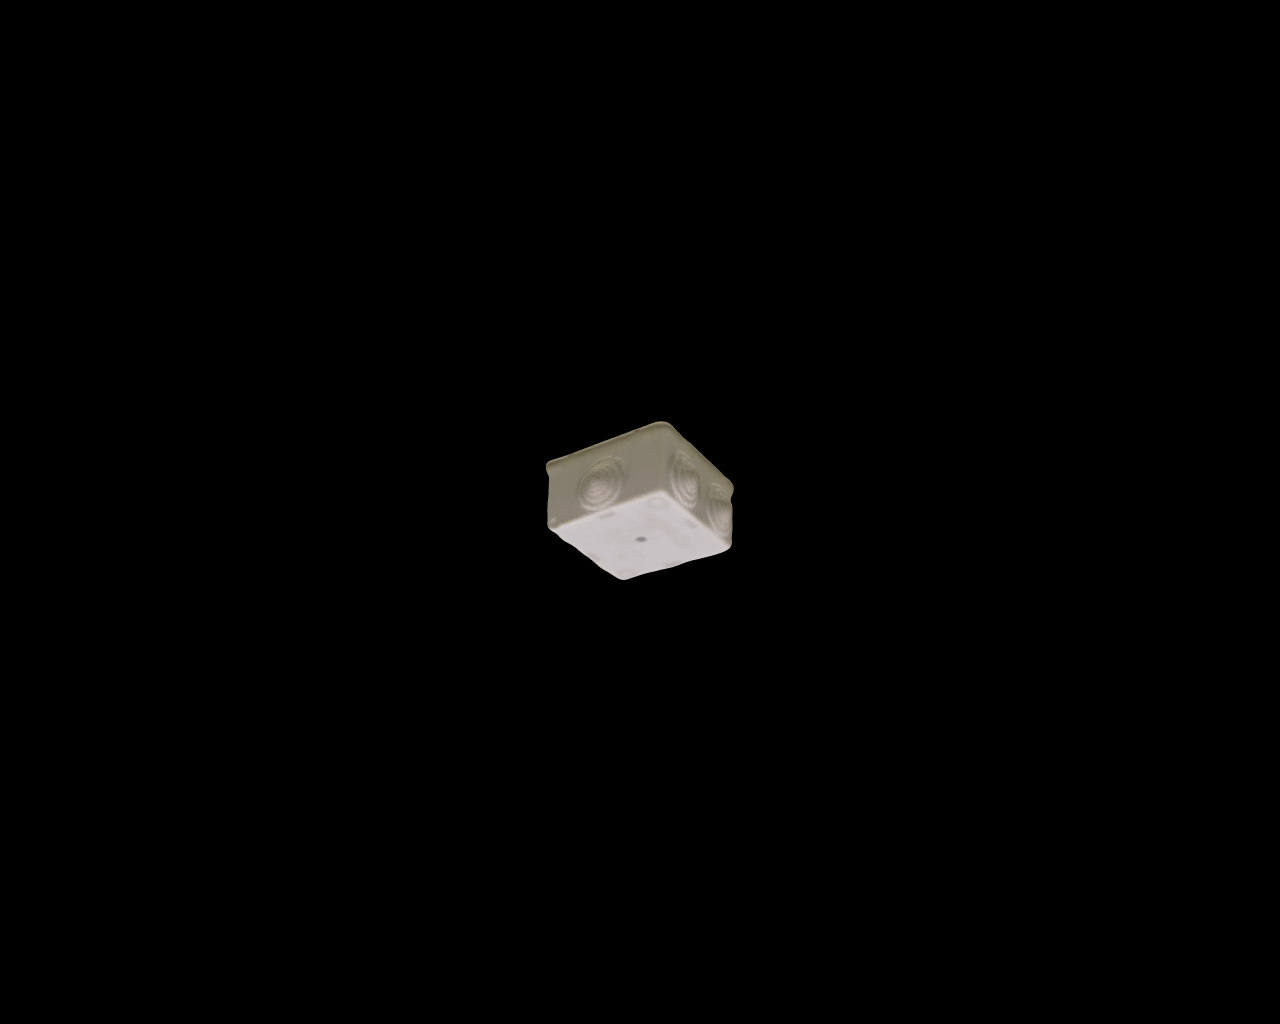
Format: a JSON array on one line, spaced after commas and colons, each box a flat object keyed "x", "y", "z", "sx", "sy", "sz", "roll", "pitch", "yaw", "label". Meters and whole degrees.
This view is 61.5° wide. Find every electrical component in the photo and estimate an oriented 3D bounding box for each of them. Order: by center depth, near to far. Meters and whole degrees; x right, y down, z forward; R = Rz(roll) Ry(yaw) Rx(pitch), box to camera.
[{"x": 0.001, "y": -0.003, "z": 0.650, "sx": 0.099, "sy": 0.048, "sz": 0.099, "roll": -18, "pitch": -35, "yaw": 27, "label": "electrical component"}]
